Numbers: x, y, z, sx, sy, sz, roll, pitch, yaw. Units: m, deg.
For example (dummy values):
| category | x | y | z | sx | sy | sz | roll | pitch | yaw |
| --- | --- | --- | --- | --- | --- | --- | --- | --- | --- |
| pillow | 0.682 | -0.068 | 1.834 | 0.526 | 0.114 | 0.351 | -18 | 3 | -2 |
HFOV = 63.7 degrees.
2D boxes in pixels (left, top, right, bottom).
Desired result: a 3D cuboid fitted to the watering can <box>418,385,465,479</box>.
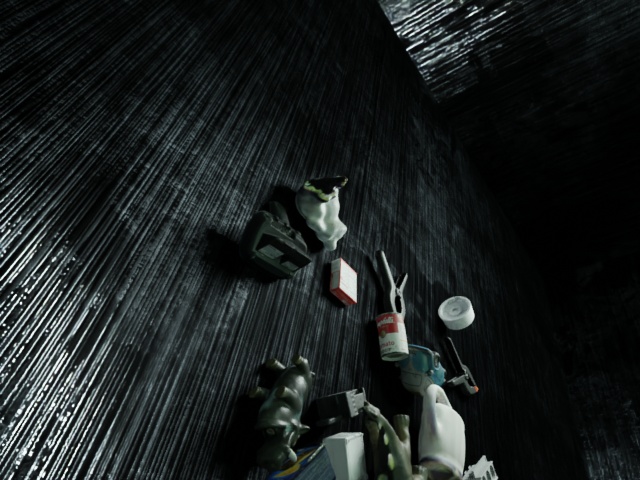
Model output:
| category | x | y | z | sx | sy | sz | roll | pitch | yaw |
| --- | --- | --- | --- | --- | --- | --- | --- | --- | --- |
| watering can | 0.305 | 0.506 | 1.244 | 0.341 | 0.103 | 0.230 | 62 | 31 | -34 |

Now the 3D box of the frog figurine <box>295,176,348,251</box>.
| category | x | y | z | sx | sy | sz | roll | pitch | yaw |
| --- | --- | --- | --- | --- | --- | --- | --- | --- | --- |
| frog figurine | 0.004 | -0.060 | 1.195 | 0.140 | 0.123 | 0.156 | -79 | 174 | -58 |
